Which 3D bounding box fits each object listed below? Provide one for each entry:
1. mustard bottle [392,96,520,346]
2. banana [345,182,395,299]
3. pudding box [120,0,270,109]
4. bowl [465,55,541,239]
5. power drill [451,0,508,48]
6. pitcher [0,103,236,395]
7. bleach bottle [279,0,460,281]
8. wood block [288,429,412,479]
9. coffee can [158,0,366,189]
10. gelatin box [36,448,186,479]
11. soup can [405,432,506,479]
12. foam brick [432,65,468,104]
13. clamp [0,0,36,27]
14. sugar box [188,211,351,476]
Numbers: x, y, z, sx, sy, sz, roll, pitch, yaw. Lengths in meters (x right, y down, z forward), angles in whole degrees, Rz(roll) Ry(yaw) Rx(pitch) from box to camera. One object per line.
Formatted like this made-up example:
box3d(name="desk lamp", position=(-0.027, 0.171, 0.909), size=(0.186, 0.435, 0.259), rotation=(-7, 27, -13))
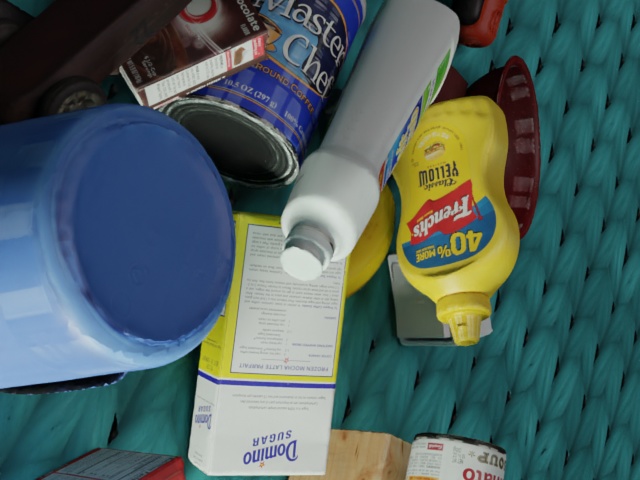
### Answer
box3d(name="mustard bottle", position=(0.105, -0.012, 0.827), size=(0.058, 0.096, 0.191), rotation=(31, 50, -54))
box3d(name="banana", position=(0.009, 0.013, 0.826), size=(0.069, 0.037, 0.197), rotation=(48, 50, -5))
box3d(name="pudding box", position=(-0.095, -0.146, 0.664), size=(0.090, 0.039, 0.113), rotation=(-27, 74, -10))
box3d(name="bowl", position=(0.152, -0.081, 0.947), size=(0.161, 0.055, 0.162), rotation=(0, 90, -65))
box3d(name="power drill", position=(0.130, -0.269, 0.903), size=(0.187, 0.057, 0.184), rotation=(9, 95, -63))
box3d(name="pitcher", position=(-0.154, 0.016, 0.502), size=(0.149, 0.243, 0.145), rotation=(-14, 95, -53))
box3d(name="bleach bottle", position=(0.028, -0.065, 0.732), size=(0.068, 0.103, 0.250), rotation=(23, 49, 4))
box3d(name="wood block", position=(0.020, 0.250, 0.775), size=(0.090, 0.090, 0.206), rotation=(31, 64, -41))
box3d(name="coffee can", position=(-0.038, -0.121, 0.735), size=(0.102, 0.103, 0.140), rotation=(41, 59, -36))
box3d(name="gelatin box", position=(-0.130, 0.152, 0.626), size=(0.073, 0.089, 0.030), rotation=(-24, 104, -45))
box3d(name="soup can", position=(0.089, 0.191, 0.739), size=(0.068, 0.069, 0.102), rotation=(29, 65, -41))
box3d(name="foam brick", position=(0.078, -0.128, 0.895), size=(0.078, 0.053, 0.051), rotation=(37, 61, -39))
box3d(name="clamp", position=(-0.214, -0.163, 0.604), size=(0.171, 0.039, 0.120), rotation=(-6, 85, -53))
box3d(name="sugar box", position=(-0.034, 0.072, 0.736), size=(0.093, 0.048, 0.176), rotation=(7, 93, -28))
